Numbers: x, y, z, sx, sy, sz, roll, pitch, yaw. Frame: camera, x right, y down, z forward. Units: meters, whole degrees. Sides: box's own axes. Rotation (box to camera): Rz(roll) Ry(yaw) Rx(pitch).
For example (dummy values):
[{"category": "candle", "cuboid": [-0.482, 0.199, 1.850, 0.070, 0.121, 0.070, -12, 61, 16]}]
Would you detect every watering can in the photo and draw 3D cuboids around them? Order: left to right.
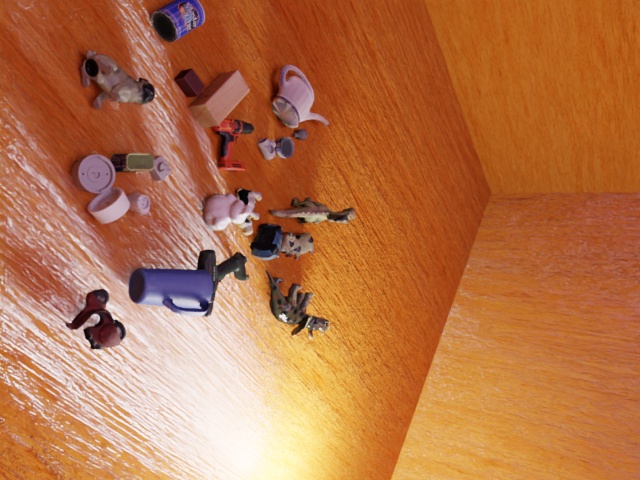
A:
[{"category": "watering can", "cuboid": [-0.080, -0.550, 2.128, 0.341, 0.104, 0.229, 53, 53, -38]}]

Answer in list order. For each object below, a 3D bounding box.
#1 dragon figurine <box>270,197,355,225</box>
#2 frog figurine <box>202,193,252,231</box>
[{"category": "dragon figurine", "cuboid": [0.007, -0.108, 2.149, 0.412, 0.243, 0.121, -11, 106, -54]}, {"category": "frog figurine", "cuboid": [-0.324, -0.096, 1.779, 0.120, 0.159, 0.140, 53, 52, -37]}]
